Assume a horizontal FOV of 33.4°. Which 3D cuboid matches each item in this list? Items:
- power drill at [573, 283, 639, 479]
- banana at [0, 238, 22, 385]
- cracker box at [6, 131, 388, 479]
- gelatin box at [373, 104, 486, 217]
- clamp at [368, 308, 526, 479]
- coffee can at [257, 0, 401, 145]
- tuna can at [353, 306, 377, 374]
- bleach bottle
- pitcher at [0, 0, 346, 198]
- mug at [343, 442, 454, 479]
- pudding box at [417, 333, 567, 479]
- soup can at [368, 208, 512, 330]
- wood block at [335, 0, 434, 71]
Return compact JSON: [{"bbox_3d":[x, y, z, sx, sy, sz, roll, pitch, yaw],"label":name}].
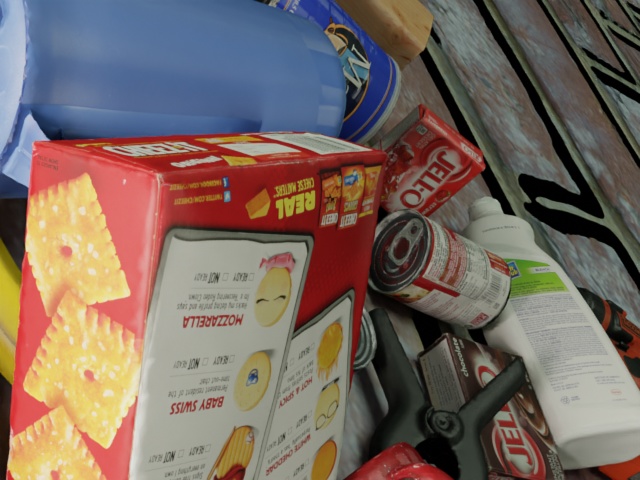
[{"bbox_3d":[0.261,0.126,0.946,0.184,0.057,0.187,31,34,-29],"label":"power drill"},{"bbox_3d":[-0.142,0.043,0.530,0.198,0.037,0.069,48,13,-4],"label":"banana"},{"bbox_3d":[-0.053,0.062,0.462,0.072,0.214,0.163,17,16,29],"label":"cracker box"},{"bbox_3d":[0.081,-0.060,0.887,0.073,0.089,0.030,36,32,-22],"label":"gelatin box"},{"bbox_3d":[0.065,0.119,0.696,0.120,0.039,0.171,22,44,5],"label":"clamp"},{"bbox_3d":[-0.019,-0.140,0.811,0.140,0.103,0.103,38,30,-38],"label":"coffee can"},{"bbox_3d":[-0.005,0.055,0.696,0.086,0.034,0.086,33,33,-26],"label":"tuna can"},{"bbox_3d":[0.184,0.065,0.890,0.102,0.068,0.251,-3,50,-18],"label":"bleach bottle"},{"bbox_3d":[-0.092,-0.077,0.567,0.242,0.145,0.149,-1,84,-49],"label":"pitcher"},{"bbox_3d":[0.044,0.158,0.568,0.093,0.117,0.081,-26,71,-37],"label":"mug"},{"bbox_3d":[0.125,0.131,0.777,0.089,0.039,0.113,21,40,-39],"label":"pudding box"},{"bbox_3d":[0.092,0.025,0.828,0.102,0.069,0.068,25,38,-37],"label":"soup can"},{"bbox_3d":[-0.002,-0.233,0.976,0.206,0.091,0.090,41,31,-13],"label":"wood block"}]
